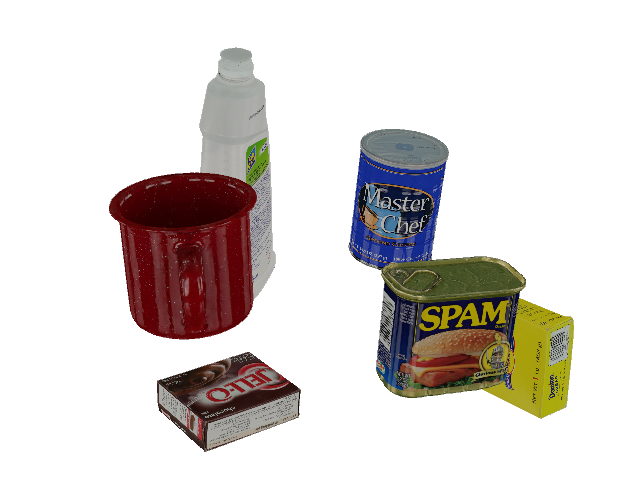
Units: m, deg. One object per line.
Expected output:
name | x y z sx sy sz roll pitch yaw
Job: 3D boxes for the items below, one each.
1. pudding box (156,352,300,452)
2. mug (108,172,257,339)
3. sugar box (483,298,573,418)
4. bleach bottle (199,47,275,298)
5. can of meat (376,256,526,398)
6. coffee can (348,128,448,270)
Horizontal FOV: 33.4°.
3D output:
pudding box | -0.089 0.155 1.040 0.113 0.039 0.090 -17 29 -34
mug | -0.083 0.016 0.678 0.093 0.081 0.117 -6 26 -10
sugar box | 0.159 0.093 1.030 0.048 0.093 0.176 -15 24 -39
bleach bottle | -0.079 -0.063 1.004 0.068 0.251 0.102 12 35 11
can of meat | 0.092 0.063 0.778 0.102 0.084 0.057 -4 24 -18
coffee can | 0.091 -0.048 1.264 0.103 0.140 0.103 4 28 -3
